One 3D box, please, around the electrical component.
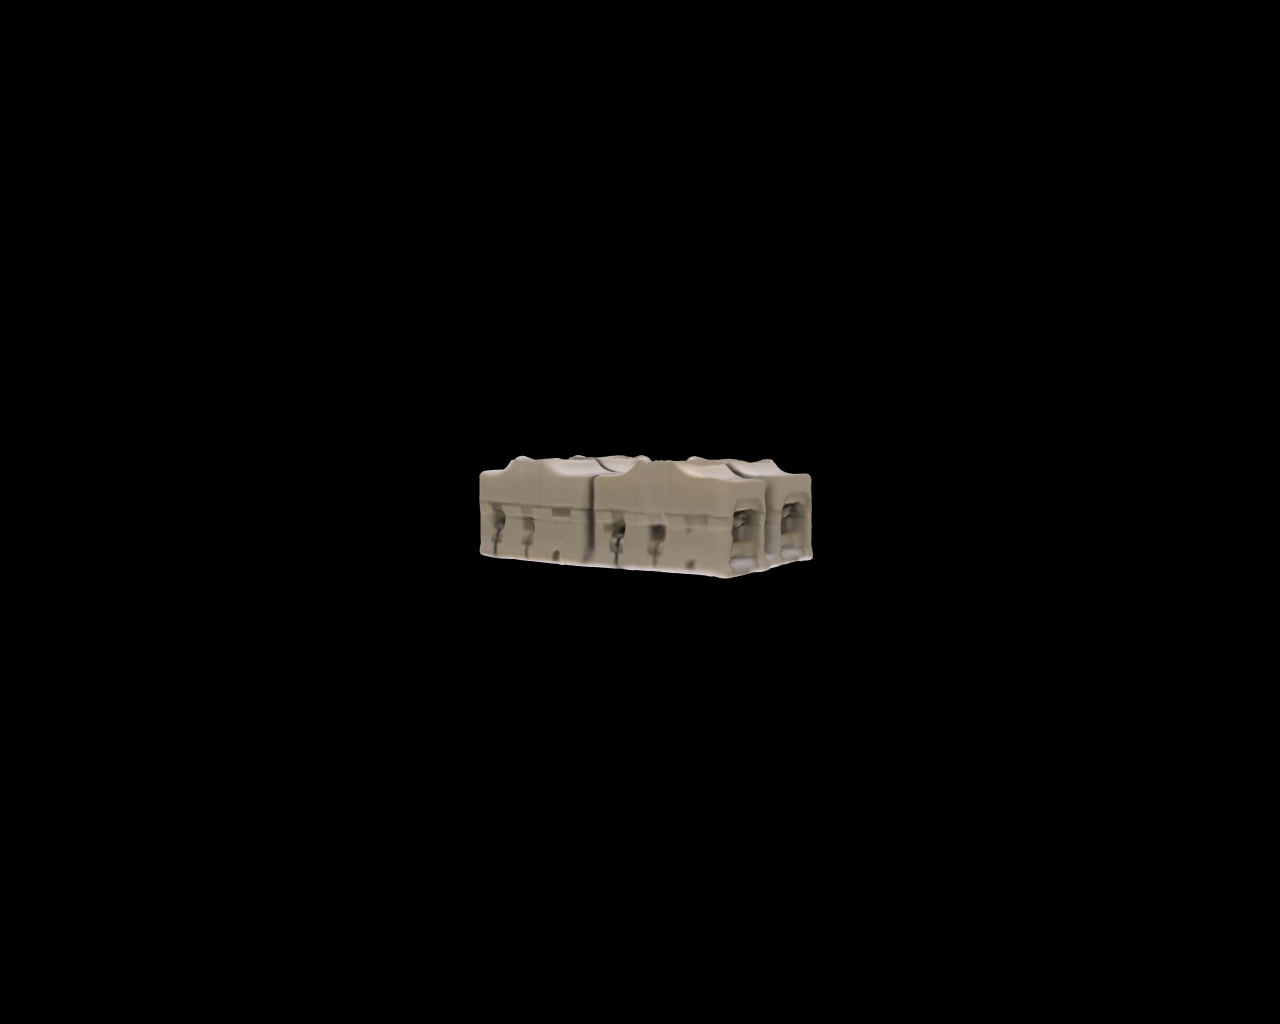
[{"bbox_3d":[0.001,-0.003,0.650,0.186,0.060,0.105,3,5,37],"label":"electrical component"}]
